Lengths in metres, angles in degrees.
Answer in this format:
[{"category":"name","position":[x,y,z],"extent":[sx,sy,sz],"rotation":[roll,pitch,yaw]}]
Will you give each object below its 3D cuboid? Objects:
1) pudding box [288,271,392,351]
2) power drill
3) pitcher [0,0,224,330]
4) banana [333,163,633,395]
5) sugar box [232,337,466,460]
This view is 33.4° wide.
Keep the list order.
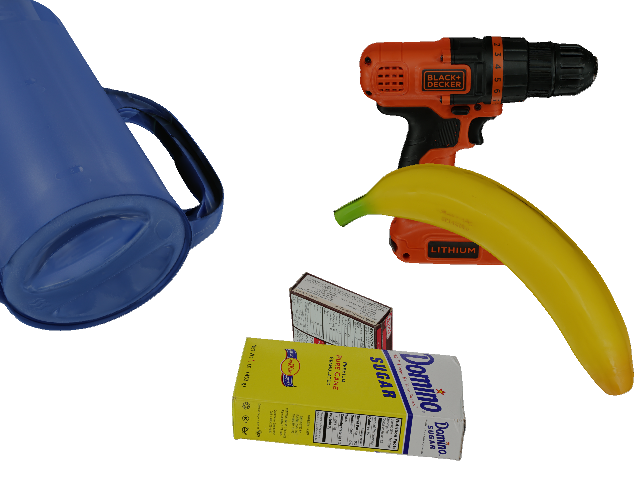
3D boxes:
[{"category":"pudding box","position":[0.022,0.094,1.137],"extent":[0.114,0.090,0.039],"rotation":[20,44,26]},{"category":"power drill","position":[0.125,-0.073,0.865],"extent":[0.184,0.188,0.057],"rotation":[2,25,7]},{"category":"pitcher","position":[-0.188,-0.067,0.774],"extent":[0.145,0.243,0.149],"rotation":[-41,-33,14]},{"category":"banana","position":[0.107,0.009,0.616],"extent":[0.198,0.070,0.037],"rotation":[33,20,10]},{"category":"sugar box","position":[0.023,0.122,0.837],"extent":[0.176,0.048,0.093],"rotation":[2,26,2]}]
